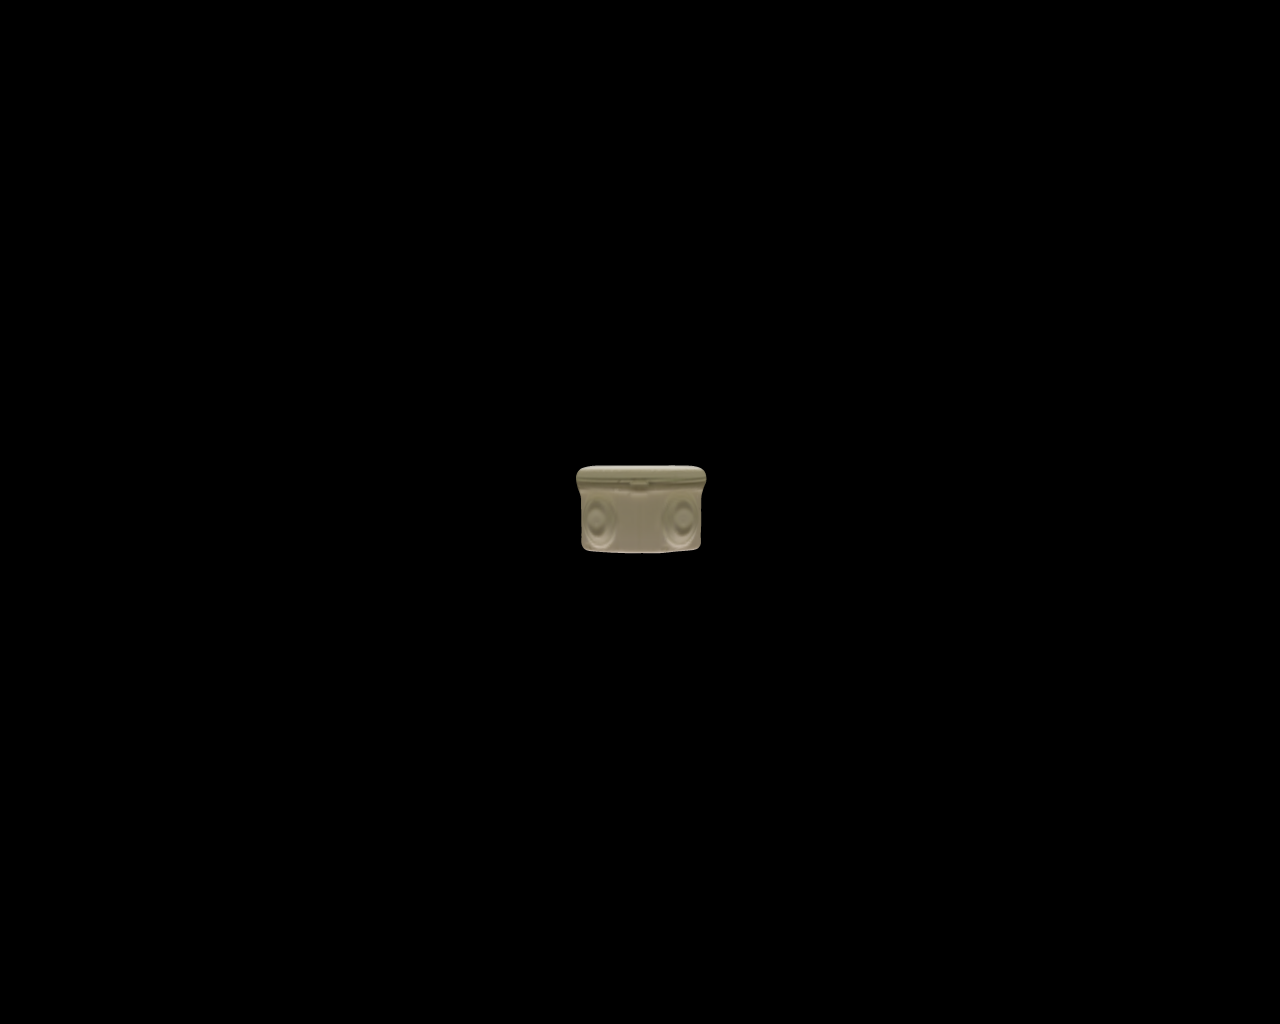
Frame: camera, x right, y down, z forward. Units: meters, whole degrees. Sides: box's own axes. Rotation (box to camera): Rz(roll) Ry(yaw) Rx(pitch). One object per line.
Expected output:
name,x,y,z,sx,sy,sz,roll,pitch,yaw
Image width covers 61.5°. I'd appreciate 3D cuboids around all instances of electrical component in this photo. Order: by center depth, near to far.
electrical component,0.001,-0.003,0.650,0.080,0.051,0.080,0,2,0
